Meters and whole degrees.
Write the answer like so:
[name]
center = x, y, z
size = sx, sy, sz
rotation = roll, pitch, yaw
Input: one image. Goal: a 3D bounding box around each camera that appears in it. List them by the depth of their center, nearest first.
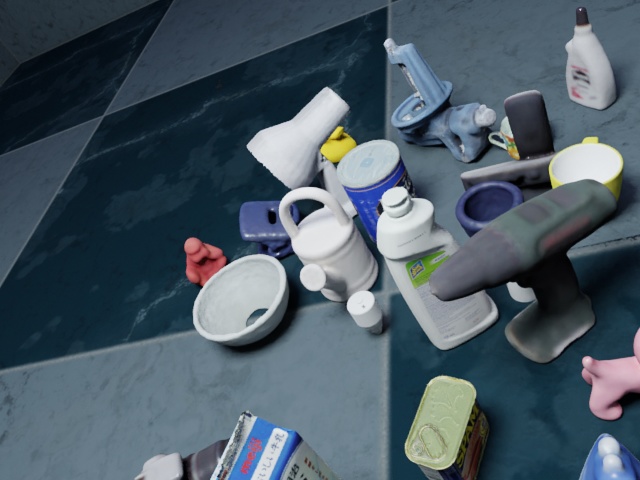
[camera]
center = -0.154, 0.314, 0.708
size = 0.137, 0.101, 0.143
rotation = -30, 39, 2

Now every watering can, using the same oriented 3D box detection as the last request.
[watering can]
center = 0.010, 0.003, 0.851
size = 0.101, 0.195, 0.172
rotation = -27, 40, 6

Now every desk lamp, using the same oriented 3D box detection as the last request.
[desk lamp]
center = 0.007, -0.141, 0.985
size = 0.203, 0.214, 0.117
rotation = -35, 40, -3

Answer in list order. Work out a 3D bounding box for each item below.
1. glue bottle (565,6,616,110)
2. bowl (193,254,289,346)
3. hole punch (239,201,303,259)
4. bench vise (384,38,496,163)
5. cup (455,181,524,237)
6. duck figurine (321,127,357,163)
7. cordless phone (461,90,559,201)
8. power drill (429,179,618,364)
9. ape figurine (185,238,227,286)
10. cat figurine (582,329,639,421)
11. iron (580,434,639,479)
[glue bottle]
center = 0.421, -0.289, 0.905
size = 0.037, 0.174, 0.077
rotation = -40, 40, -9
[bowl]
center = -0.114, 0.108, 0.916
size = 0.167, 0.075, 0.167
rotation = -18, 42, 17
[hole punch]
center = -0.084, -0.028, 1.024
size = 0.101, 0.091, 0.108
rotation = -23, 40, 11
[bench vise]
center = 0.199, -0.246, 0.966
size = 0.206, 0.220, 0.121
rotation = 4, 51, 35
[cup]
center = 0.248, -0.013, 0.792
size = 0.091, 0.095, 0.117
rotation = -27, 40, 6
[duck figurine]
center = 0.016, -0.209, 1.151
size = 0.104, 0.086, 0.078
rotation = 17, 60, 43
[cordless phone]
center = 0.270, -0.132, 0.830
size = 0.147, 0.186, 0.094
rotation = -13, 43, 21
[power drill]
center = 0.240, 0.044, 0.649
size = 0.230, 0.209, 0.075
rotation = -38, 40, -8
[ape figurine]
center = -0.216, 0.034, 1.044
size = 0.078, 0.092, 0.076
rotation = -27, 40, 6
[cat figurine]
center = 0.331, 0.121, 0.582
size = 0.127, 0.118, 0.067
rotation = -17, 42, 18
[iron]
center = 0.257, 0.257, 0.471
size = 0.118, 0.142, 0.258
rotation = -14, 43, 21
